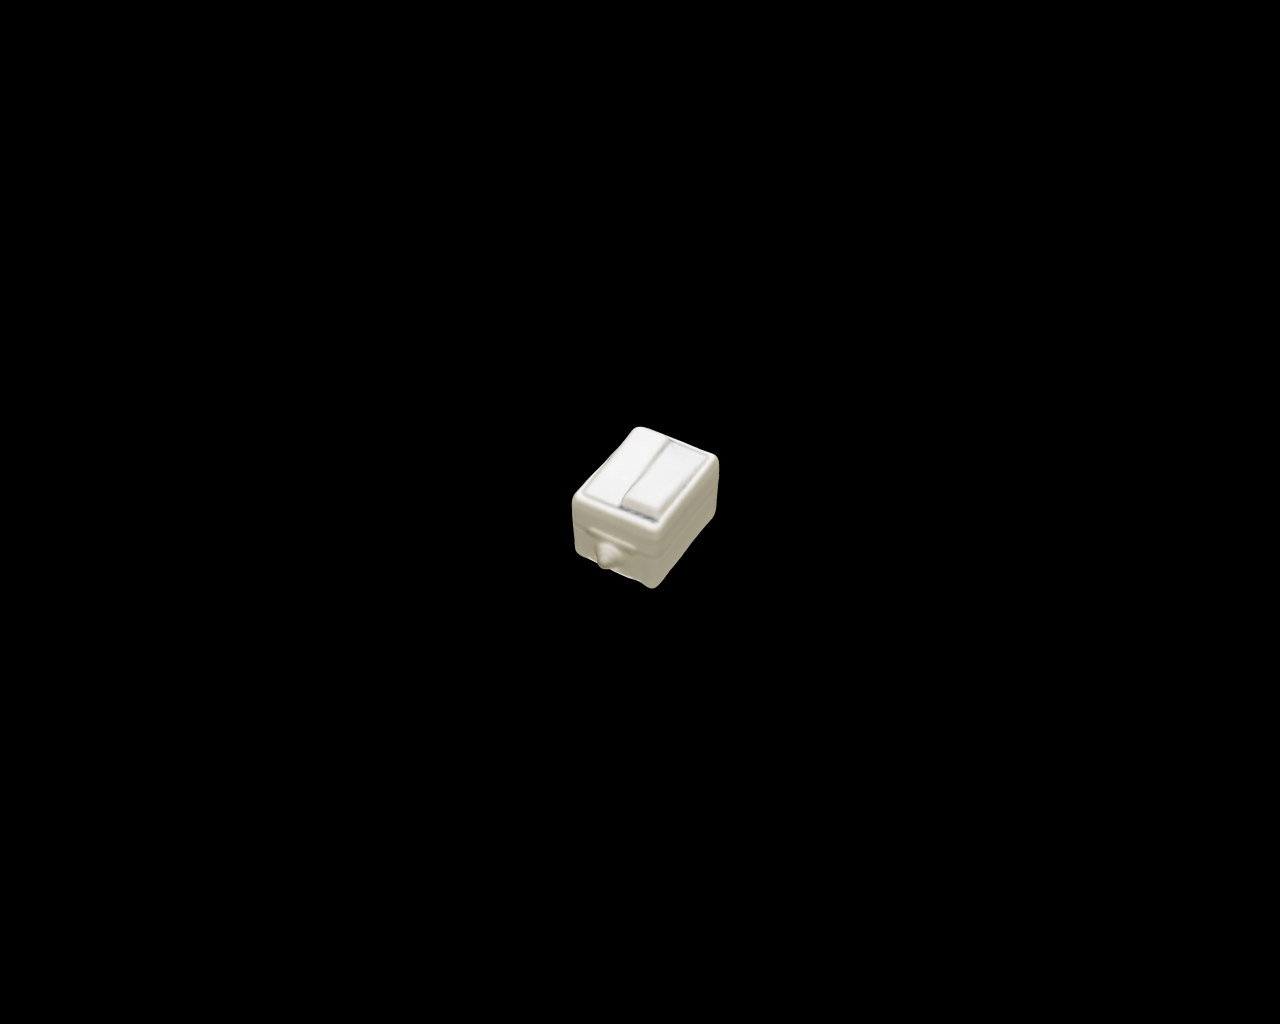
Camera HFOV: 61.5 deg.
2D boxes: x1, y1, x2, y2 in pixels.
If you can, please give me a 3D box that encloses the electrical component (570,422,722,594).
[{"bbox_3d":[0.001,-0.003,0.650,0.062,0.061,0.096,24,50,22],"label":"electrical component"}]
